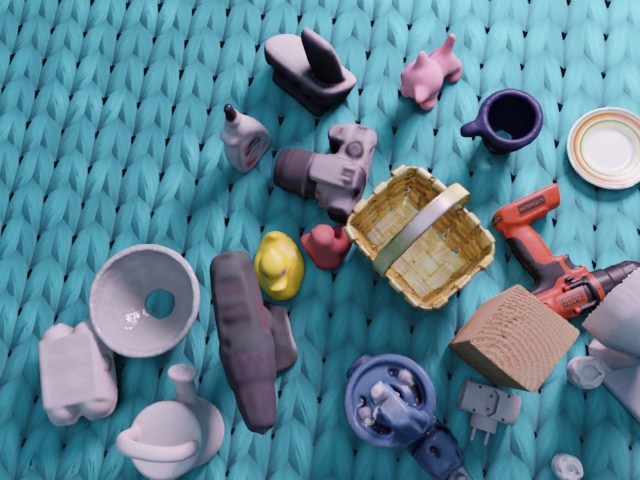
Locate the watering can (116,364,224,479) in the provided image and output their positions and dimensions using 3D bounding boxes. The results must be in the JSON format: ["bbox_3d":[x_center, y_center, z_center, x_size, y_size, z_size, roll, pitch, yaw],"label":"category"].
[{"bbox_3d":[-0.200,0.255,0.758,0.101,0.194,0.173,-10,77,3],"label":"watering can"}]

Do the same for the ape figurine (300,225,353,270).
[{"bbox_3d":[0.008,0.003,0.846,0.077,0.092,0.076,10,79,7],"label":"ape figurine"}]

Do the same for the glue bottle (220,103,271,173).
[{"bbox_3d":[-0.118,-0.159,0.849,0.037,0.173,0.078,33,83,11],"label":"glue bottle"}]

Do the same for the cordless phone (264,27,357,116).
[{"bbox_3d":[-0.021,-0.282,0.861,0.147,0.185,0.094,36,83,11],"label":"cordless phone"}]

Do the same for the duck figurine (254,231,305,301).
[{"bbox_3d":[-0.065,0.034,0.849,0.077,0.086,0.104,-9,77,3],"label":"duck figurine"}]

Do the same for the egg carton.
[{"bbox_3d":[-0.355,0.194,0.848,0.107,0.069,0.150,-13,77,2],"label":"egg carton"}]

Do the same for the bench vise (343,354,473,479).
[{"bbox_3d":[0.120,0.223,0.724,0.207,0.220,0.121,29,82,10],"label":"bench vise"}]

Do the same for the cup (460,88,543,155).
[{"bbox_3d":[0.263,-0.162,0.857,0.117,0.095,0.091,-14,77,2],"label":"cup"}]

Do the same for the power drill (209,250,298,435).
[{"bbox_3d":[-0.085,0.134,0.766,0.075,0.208,0.229,-17,77,1],"label":"power drill"}]

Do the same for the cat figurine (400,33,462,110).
[{"bbox_3d":[0.167,-0.258,0.874,0.067,0.118,0.128,37,84,11],"label":"cat figurine"}]

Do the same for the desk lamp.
[{"bbox_3d":[0.421,0.135,0.720,0.118,0.213,0.203,-39,77,-4],"label":"desk lamp"}]

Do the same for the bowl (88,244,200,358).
[{"bbox_3d":[-0.251,0.094,0.858,0.167,0.075,0.167,-1,78,5],"label":"bowl"}]

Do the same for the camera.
[{"bbox_3d":[0.005,-0.113,0.866,0.136,0.101,0.143,15,80,8],"label":"camera"}]
